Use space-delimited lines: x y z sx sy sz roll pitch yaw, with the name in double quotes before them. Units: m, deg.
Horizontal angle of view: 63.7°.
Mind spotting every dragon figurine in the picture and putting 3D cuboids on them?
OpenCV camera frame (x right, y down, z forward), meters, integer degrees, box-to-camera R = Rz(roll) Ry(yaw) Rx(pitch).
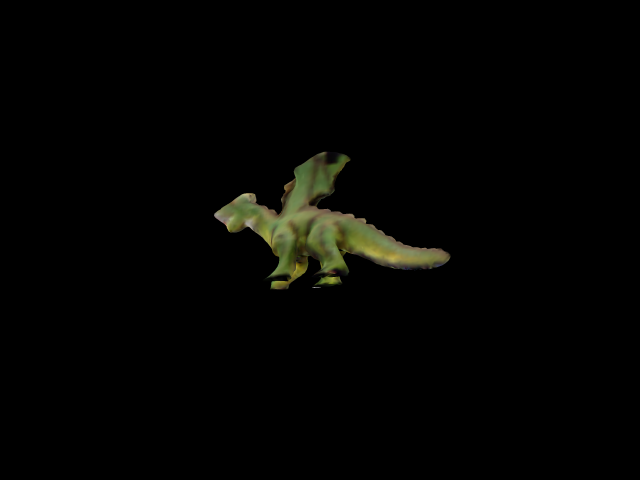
"dragon figurine" 0.003 -0.043 0.850 0.409 0.247 0.120 -9 -23 23
